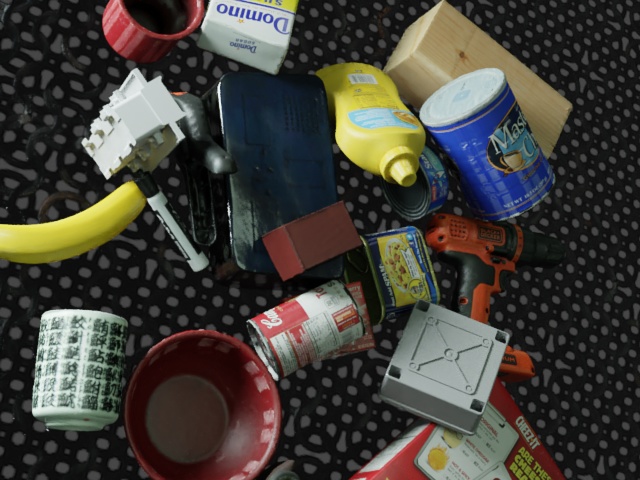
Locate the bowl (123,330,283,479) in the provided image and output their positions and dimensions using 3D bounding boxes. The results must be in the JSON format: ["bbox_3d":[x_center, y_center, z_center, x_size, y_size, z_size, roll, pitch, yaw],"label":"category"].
[{"bbox_3d":[-0.120,0.171,1.040,0.161,0.055,0.162,8,72,-25],"label":"bowl"}]

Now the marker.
[{"bbox_3d":[-0.151,-0.020,1.081,0.020,0.020,0.121,-44,115,-30],"label":"marker"}]

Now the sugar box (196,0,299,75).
[{"bbox_3d":[-0.071,-0.263,1.160,0.093,0.048,0.176,18,45,-11],"label":"sugar box"}]

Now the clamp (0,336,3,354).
[{"bbox_3d":[-0.339,0.182,0.937,0.164,0.036,0.210,-16,85,-30],"label":"clamp"}]

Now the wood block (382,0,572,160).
[{"bbox_3d":[0.187,-0.178,1.278,0.206,0.090,0.090,36,64,-14],"label":"wood block"}]

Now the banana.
[{"bbox_3d":[-0.247,-0.016,1.041,0.197,0.037,0.069,-13,82,-29],"label":"banana"}]

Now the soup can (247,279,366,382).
[{"bbox_3d":[-0.014,0.090,1.078,0.102,0.068,0.068,-26,88,-14],"label":"soup can"}]

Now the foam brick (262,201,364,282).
[{"bbox_3d":[-0.007,0.001,1.065,0.078,0.053,0.051,-23,89,-29],"label":"foam brick"}]

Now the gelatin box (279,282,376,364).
[{"bbox_3d":[0.008,0.089,1.134,0.089,0.030,0.073,-11,82,-16],"label":"gelatin box"}]

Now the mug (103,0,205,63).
[{"bbox_3d":[-0.184,-0.246,1.112,0.093,0.082,0.117,-35,93,-30],"label":"mug"}]

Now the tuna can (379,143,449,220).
[{"bbox_3d":[0.106,-0.068,1.207,0.033,0.086,0.086,-24,87,-31],"label":"tuna can"}]

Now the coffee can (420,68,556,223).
[{"bbox_3d":[0.187,-0.105,1.190,0.102,0.103,0.140,-47,118,-29],"label":"coffee can"}]

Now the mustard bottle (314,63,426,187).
[{"bbox_3d":[0.061,-0.121,1.158,0.096,0.058,0.192,-1,39,-23],"label":"mustard bottle"}]

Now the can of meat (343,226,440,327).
[{"bbox_3d":[0.077,0.039,1.179,0.083,0.058,0.102,-11,81,-31],"label":"can of meat"}]

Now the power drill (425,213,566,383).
[{"bbox_3d":[0.207,0.067,1.237,0.184,0.057,0.187,10,68,-20],"label":"power drill"}]

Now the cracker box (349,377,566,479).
[{"bbox_3d":[0.145,0.268,1.139,0.213,0.072,0.164,-35,94,-31],"label":"cracker box"}]

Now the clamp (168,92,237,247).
[{"bbox_3d":[-0.128,-0.080,1.090,0.039,0.120,0.171,1,41,-26],"label":"clamp"}]
